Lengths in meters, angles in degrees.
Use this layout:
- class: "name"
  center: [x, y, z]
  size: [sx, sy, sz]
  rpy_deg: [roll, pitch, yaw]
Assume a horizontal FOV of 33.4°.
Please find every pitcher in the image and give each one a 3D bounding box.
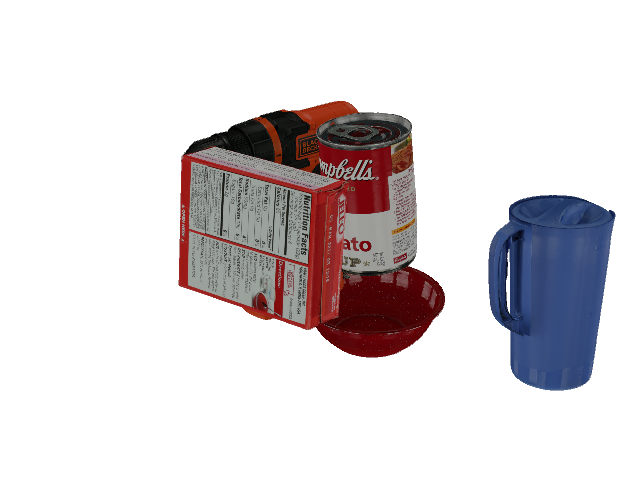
- class: "pitcher"
  center: [0.300, 0.071, 1.398]
  size: [0.149, 0.243, 0.144]
  rpy_deg: [5, 21, 15]

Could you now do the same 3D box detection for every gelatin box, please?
- class: "gelatin box"
  center: [-0.030, -0.003, 0.542]
  size: [0.089, 0.073, 0.030]
  rpy_deg: [16, 23, 31]

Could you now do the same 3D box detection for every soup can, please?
- class: "soup can"
  center: [0.035, -0.034, 0.774]
  size: [0.068, 0.102, 0.068]
  rpy_deg: [-4, 26, 2]

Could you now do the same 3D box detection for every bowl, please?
- class: "bowl"
  center: [0.057, 0.083, 1.188]
  size: [0.162, 0.055, 0.162]
  rpy_deg: [0, 28, 0]

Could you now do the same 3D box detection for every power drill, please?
- class: "power drill"
  center: [-0.040, -0.025, 0.972]
  size: [0.184, 0.188, 0.057]
  rpy_deg: [-18, 33, -32]
